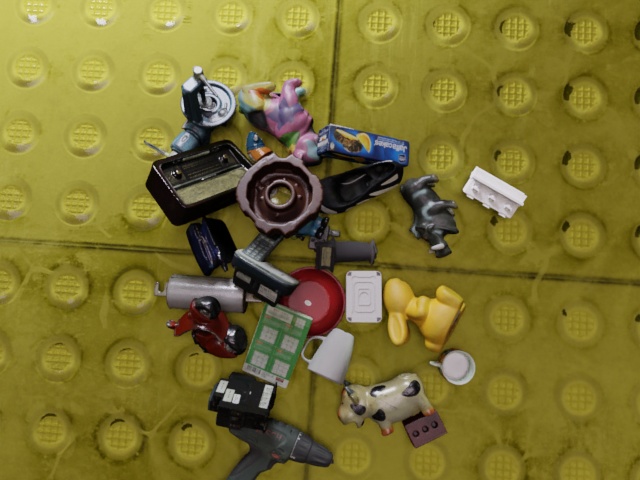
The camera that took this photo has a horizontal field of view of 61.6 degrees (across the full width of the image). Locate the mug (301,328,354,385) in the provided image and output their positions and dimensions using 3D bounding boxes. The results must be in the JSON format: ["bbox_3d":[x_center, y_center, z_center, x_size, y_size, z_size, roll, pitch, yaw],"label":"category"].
[{"bbox_3d":[0.021,0.243,1.165,0.110,0.080,0.107,25,74,11],"label":"mug"}]

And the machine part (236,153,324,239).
[{"bbox_3d":[-0.082,-0.090,1.113,0.179,0.056,0.179,0,76,0],"label":"machine part"}]

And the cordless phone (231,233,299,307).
[{"bbox_3d":[-0.093,0.039,1.166,0.147,0.088,0.184,29,47,9],"label":"cordless phone"}]

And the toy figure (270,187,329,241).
[{"bbox_3d":[-0.070,-0.057,1.181,0.180,0.089,0.082,27,52,2],"label":"toy figure"}]

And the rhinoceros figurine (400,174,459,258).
[{"bbox_3d":[0.246,-0.054,1.188,0.112,0.073,0.190,-25,83,-2],"label":"rhinoceros figurine"}]

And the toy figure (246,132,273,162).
[{"bbox_3d":[-0.118,-0.175,1.209,0.058,0.064,0.154,-41,91,-28],"label":"toy figure"}]

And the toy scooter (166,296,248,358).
[{"bbox_3d":[-0.248,0.194,1.151,0.135,0.183,0.075,-16,39,17],"label":"toy scooter"}]

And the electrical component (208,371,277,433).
[{"bbox_3d":[-0.165,0.340,1.134,0.134,0.115,0.058,12,113,4],"label":"electrical component"}]

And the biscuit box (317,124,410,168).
[{"bbox_3d":[0.098,-0.201,1.178,0.203,0.063,0.059,7,84,-22],"label":"biscuit box"}]

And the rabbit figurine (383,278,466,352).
[{"bbox_3d":[0.208,0.155,1.162,0.173,0.122,0.162,31,95,19],"label":"rabbit figurine"}]

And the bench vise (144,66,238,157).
[{"bbox_3d":[-0.266,-0.274,1.157,0.129,0.240,0.223,43,71,10],"label":"bench vise"}]

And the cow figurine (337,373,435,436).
[{"bbox_3d":[0.129,0.341,1.143,0.195,0.085,0.127,-23,90,2],"label":"cow figurine"}]

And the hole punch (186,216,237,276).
[{"bbox_3d":[-0.247,0.017,1.180,0.092,0.115,0.142,-23,83,7],"label":"hole punch"}]

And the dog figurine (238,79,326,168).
[{"bbox_3d":[-0.080,-0.241,1.205,0.192,0.108,0.219,-8,86,0],"label":"dog figurine"}]

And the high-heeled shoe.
[{"bbox_3d":[0.057,-0.116,1.165,0.249,0.145,0.086,-14,82,-1],"label":"high-heeled shoe"}]

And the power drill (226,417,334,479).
[{"bbox_3d":[-0.114,0.485,1.138,0.232,0.086,0.207,31,89,6],"label":"power drill"}]

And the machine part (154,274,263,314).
[{"bbox_3d":[-0.246,0.119,1.183,0.243,0.079,0.079,3,84,1],"label":"machine part"}]

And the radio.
[{"bbox_3d":[-0.246,-0.128,1.147,0.131,0.073,0.229,50,43,10],"label":"radio"}]

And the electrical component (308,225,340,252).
[{"bbox_3d":[-0.002,-0.004,1.216,0.094,0.021,0.063,9,85,2],"label":"electrical component"}]

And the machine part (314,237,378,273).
[{"bbox_3d":[0.057,0.031,1.192,0.139,0.039,0.084,-4,118,-5],"label":"machine part"}]
